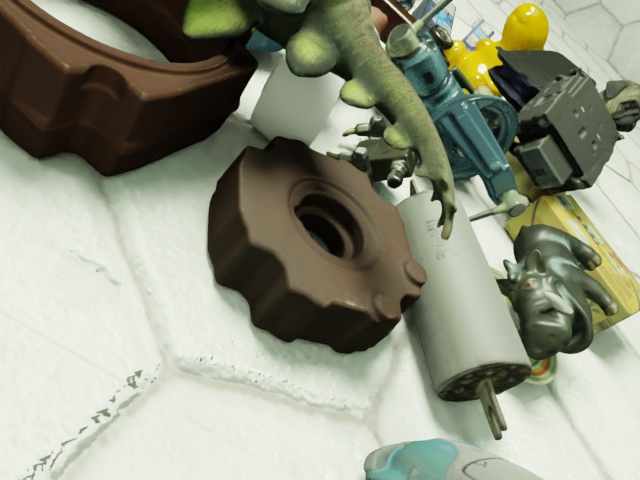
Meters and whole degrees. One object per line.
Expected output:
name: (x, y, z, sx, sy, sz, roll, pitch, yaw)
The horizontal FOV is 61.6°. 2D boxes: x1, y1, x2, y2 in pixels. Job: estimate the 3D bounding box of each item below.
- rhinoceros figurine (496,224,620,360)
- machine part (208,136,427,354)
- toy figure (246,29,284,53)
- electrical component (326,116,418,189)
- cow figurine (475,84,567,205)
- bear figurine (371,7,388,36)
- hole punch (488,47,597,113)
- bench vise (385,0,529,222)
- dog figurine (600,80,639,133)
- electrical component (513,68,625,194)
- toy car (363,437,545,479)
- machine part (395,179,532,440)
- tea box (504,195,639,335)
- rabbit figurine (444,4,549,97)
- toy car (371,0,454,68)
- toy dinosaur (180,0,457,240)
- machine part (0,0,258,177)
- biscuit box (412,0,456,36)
rhinoceros figurine: (0.228, 0.046, 0.531, 0.112, 0.073, 0.190, 42, 36, -8)
machine part: (-0.001, -0.001, 0.414, 0.179, 0.056, 0.179, 24, 41, -23)
toy figure: (-0.082, -0.239, 0.540, 0.180, 0.082, 0.089, -3, 38, -35)
electrical component: (0.055, -0.087, 0.537, 0.102, 0.078, 0.045, -56, 135, -47)
cow figurine: (0.270, -0.122, 0.751, 0.195, 0.085, 0.127, 44, 31, -5)
bear figurine: (0.030, -0.279, 0.642, 0.196, 0.132, 0.120, 57, 11, 25)
hole punch: (0.307, -0.212, 0.774, 0.116, 0.092, 0.142, -3, 49, -20)
bench vise: (0.156, -0.127, 0.591, 0.223, 0.129, 0.241, 55, 13, -49)
dog figurine: (0.390, -0.205, 0.852, 0.172, 0.190, 0.121, 27, 41, -20)
electrical component: (0.297, -0.124, 0.654, 0.114, 0.058, 0.134, 48, 67, -14)
toy car: (0.094, 0.181, 0.296, 0.109, 0.103, 0.162, 13, 46, -33)
machine part: (0.111, 0.043, 0.457, 0.079, 0.079, 0.243, 16, 47, -33)
tea box: (0.320, 0.029, 0.670, 0.098, 0.068, 0.170, -4, 60, -44)
rabbit figurine: (0.302, -0.289, 0.865, 0.162, 0.173, 0.122, 15, 43, -28)
toy car: (0.103, -0.307, 0.763, 0.202, 0.089, 0.053, 42, 41, -2)
toy dinosaur: (-0.023, -0.203, 0.400, 0.198, 0.105, 0.471, -27, 70, -37)
machine part: (-0.160, -0.158, 0.388, 0.201, 0.087, 0.201, 45, 36, 1)
biscuit box: (0.188, -0.368, 0.920, 0.059, 0.063, 0.203, 37, 39, -11)
